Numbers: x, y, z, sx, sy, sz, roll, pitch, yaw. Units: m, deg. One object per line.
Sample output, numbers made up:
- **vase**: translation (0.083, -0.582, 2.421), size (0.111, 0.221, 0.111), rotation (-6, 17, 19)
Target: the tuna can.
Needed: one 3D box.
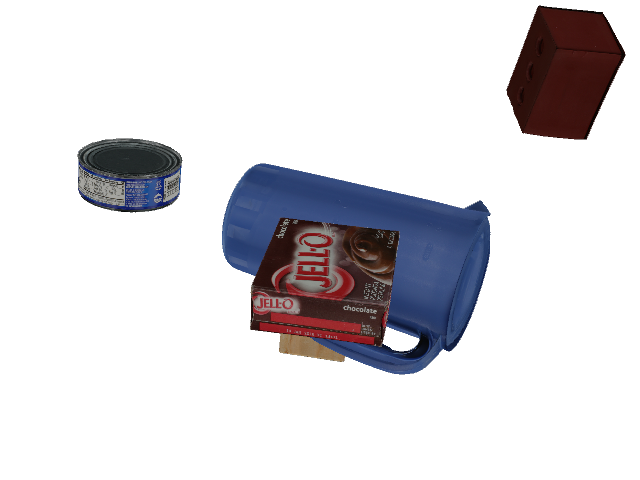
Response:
- **tuna can**: translation (-0.159, -0.055, 0.890), size (0.086, 0.034, 0.086), rotation (5, 25, -3)

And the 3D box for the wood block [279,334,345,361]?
- **wood block**: translation (0.002, 0.041, 1.391), size (0.090, 0.206, 0.090), rotation (8, 23, 6)

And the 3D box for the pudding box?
- **pudding box**: translation (0.005, 0.026, 0.736), size (0.090, 0.039, 0.113), rotation (8, 25, 5)

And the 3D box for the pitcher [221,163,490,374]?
- **pitcher**: translation (0.030, 0.016, 1.006), size (0.243, 0.145, 0.149), rotation (17, 21, 18)

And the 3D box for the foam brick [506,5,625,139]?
- **foam brick**: translation (0.171, -0.118, 0.755), size (0.051, 0.053, 0.078), rotation (2, -45, -12)
